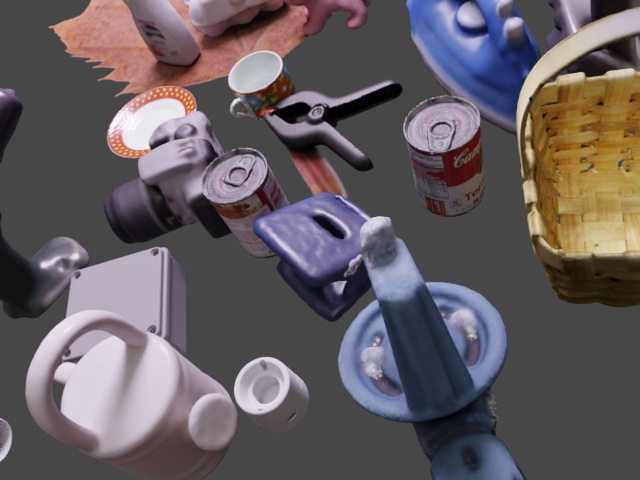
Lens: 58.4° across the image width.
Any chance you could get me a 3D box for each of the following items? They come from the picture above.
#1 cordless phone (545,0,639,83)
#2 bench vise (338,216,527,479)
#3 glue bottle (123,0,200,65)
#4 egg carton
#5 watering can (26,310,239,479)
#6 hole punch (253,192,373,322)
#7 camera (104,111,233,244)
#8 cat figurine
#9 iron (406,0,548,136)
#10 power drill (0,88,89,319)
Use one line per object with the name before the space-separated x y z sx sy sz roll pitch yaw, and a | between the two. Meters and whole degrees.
cordless phone | 0.275 -0.239 0.555 0.094 0.185 0.147 -10 55 13
bench vise | 0.087 0.089 0.376 0.121 0.220 0.206 -37 54 -8
glue bottle | -0.235 -0.320 0.788 0.078 0.173 0.037 14 63 26
egg carton | -0.128 -0.368 0.850 0.150 0.070 0.107 -24 53 2
watering can | -0.141 0.122 0.446 0.172 0.194 0.101 -10 55 12
hole punch | 0.005 0.002 0.542 0.101 0.091 0.108 -42 54 -11
camera | -0.172 -0.065 0.641 0.137 0.101 0.143 -23 53 3
cat figurine | -0.005 -0.340 0.759 0.127 0.118 0.067 -5 56 15
iron | 0.176 -0.237 0.614 0.118 0.142 0.258 -23 53 3
power drill | -0.345 -0.014 0.598 0.075 0.209 0.230 28 69 32
